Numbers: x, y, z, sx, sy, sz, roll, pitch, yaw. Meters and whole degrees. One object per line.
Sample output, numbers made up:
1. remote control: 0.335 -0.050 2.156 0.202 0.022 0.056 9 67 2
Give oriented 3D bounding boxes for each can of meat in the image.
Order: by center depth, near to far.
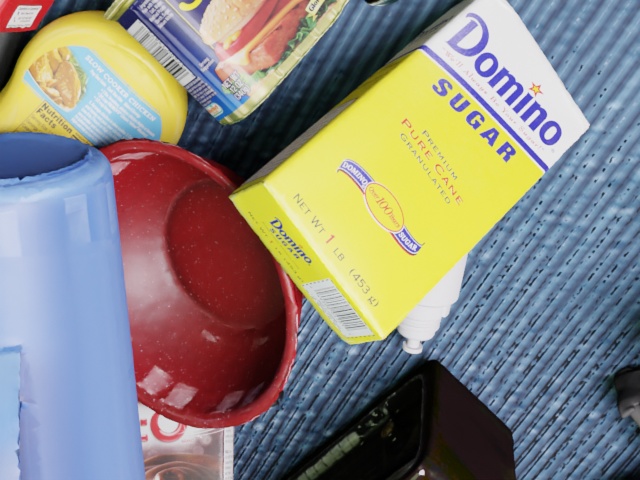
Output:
1. can of meat: -0.044 -0.121 0.542 0.084 0.058 0.102 45 69 -14

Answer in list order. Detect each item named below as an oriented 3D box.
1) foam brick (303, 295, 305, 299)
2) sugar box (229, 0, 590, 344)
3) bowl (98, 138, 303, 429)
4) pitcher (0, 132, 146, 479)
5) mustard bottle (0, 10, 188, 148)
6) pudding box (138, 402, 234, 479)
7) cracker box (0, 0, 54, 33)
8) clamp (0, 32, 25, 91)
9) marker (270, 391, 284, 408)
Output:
1. foam brick: -0.004 0.001 0.609 0.078 0.051 0.053 -5 109 13
2. sugar box: 0.050 -0.040 0.522 0.093 0.176 0.048 53 154 -12
3. bowl: -0.066 0.017 0.573 0.162 0.055 0.162 14 117 29
4. pitcher: -0.152 0.077 0.534 0.149 0.144 0.243 14 114 33
5. mustard bottle: -0.131 -0.069 0.590 0.192 0.058 0.096 -42 112 10
6. pudding box: -0.110 0.126 0.666 0.113 0.039 0.090 -1 82 6
7. cracker box: -0.160 -0.234 0.516 0.164 0.072 0.214 36 105 -3
8. clamp: -0.231 -0.076 0.629 0.164 0.036 0.210 1 114 2
9. marker: -0.044 0.049 0.654 0.020 0.020 0.121 -9 110 15
